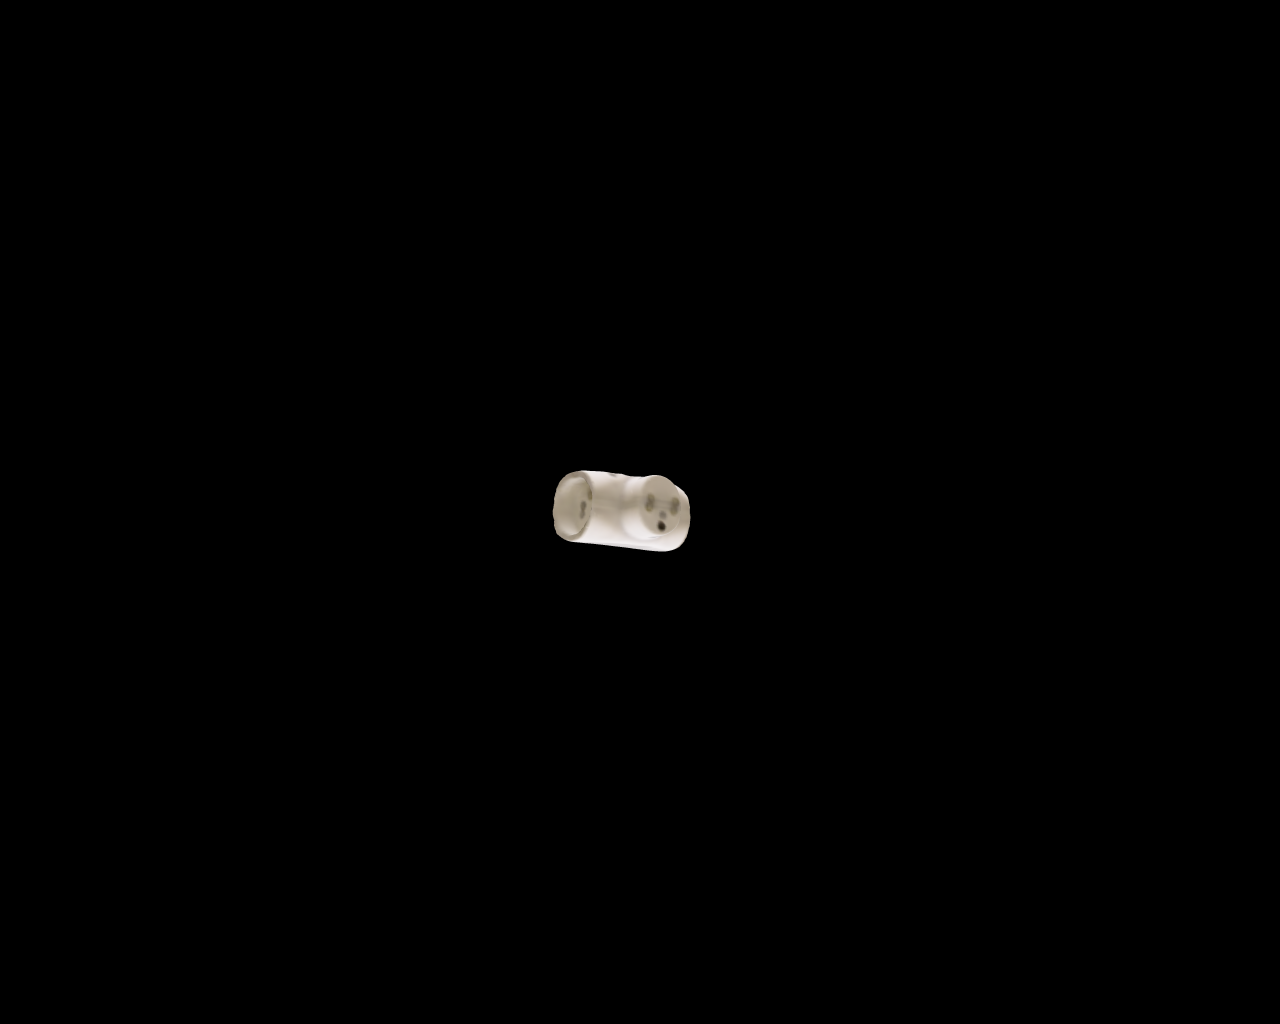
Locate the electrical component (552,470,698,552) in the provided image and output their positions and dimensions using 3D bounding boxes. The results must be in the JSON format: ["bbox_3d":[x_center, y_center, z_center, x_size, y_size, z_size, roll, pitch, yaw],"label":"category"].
[{"bbox_3d":[0.001,-0.003,0.650,0.077,0.044,0.079,8,-13,-39],"label":"electrical component"}]
